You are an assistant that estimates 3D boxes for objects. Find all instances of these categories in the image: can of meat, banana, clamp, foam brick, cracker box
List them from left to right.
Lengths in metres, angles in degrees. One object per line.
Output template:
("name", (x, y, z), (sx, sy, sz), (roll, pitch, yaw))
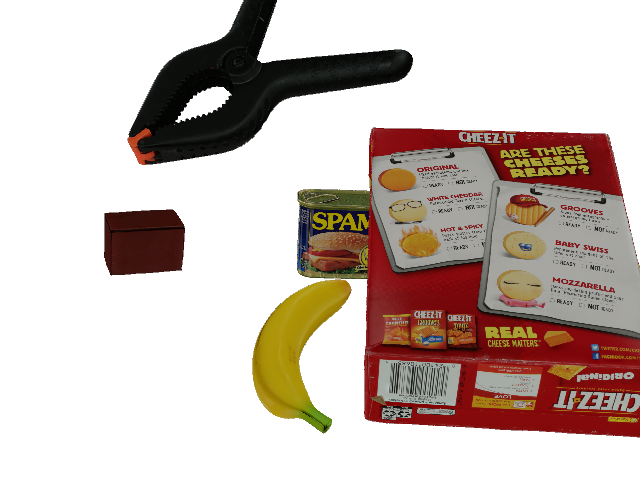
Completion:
("foam brick", (-0.186, 0.001, 1.124), (0.078, 0.051, 0.053), (-4, 23, -18))
("clamp", (-0.047, -0.120, 0.794), (0.165, 0.210, 0.036), (39, -16, 26))
("banana", (-0.018, 0.086, 0.870), (0.069, 0.037, 0.197), (21, 32, -6))
("can of meat", (0.024, -0.006, 1.137), (0.102, 0.084, 0.057), (2, 19, -3))
("cracker box", (0.110, 0.019, 0.672), (0.164, 0.072, 0.213), (2, 41, 2))
